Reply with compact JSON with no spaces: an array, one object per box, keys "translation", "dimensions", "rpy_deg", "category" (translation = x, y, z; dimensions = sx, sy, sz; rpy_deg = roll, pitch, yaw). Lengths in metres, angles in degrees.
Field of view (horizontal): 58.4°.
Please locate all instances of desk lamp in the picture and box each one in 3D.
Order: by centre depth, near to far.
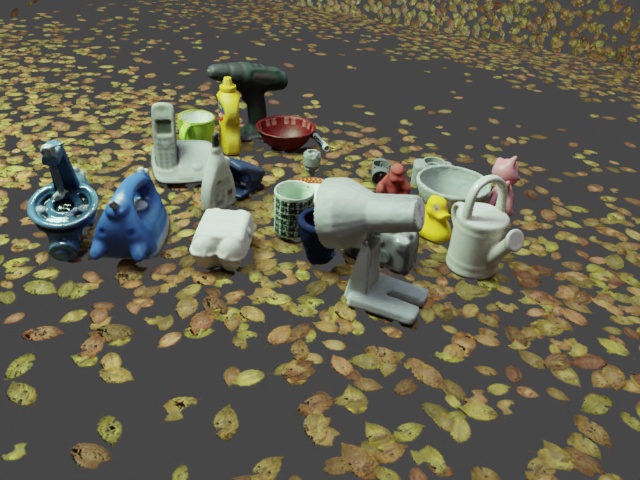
[{"translation":[0.091,0.007,0.967],"dimensions":[0.202,0.214,0.118],"rpy_deg":[16,35,19],"category":"desk lamp"}]

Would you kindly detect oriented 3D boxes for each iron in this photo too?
[{"translation":[-0.354,-0.066,1.099],"dimensions":[0.118,0.141,0.258],"rpy_deg":[3,33,-1],"category":"iron"}]

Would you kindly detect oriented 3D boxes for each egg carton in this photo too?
[{"translation":[-0.182,-0.004,1.088],"dimensions":[0.107,0.069,0.150],"rpy_deg":[4,33,0],"category":"egg carton"}]

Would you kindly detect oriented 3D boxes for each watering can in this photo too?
[{"translation":[0.306,-0.028,1.064],"dimensions":[0.172,0.194,0.101],"rpy_deg":[29,40,33],"category":"watering can"}]

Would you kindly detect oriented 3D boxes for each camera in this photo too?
[{"translation":[0.135,-0.021,1.122],"dimensions":[0.142,0.101,0.137],"rpy_deg":[20,36,23],"category":"camera"}]

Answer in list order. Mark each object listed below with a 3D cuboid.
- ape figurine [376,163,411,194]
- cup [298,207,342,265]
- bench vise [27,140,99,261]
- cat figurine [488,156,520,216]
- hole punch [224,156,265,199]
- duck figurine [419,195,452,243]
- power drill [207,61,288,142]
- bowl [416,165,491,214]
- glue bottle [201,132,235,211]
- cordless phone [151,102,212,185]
[{"translation":[0.170,-0.130,1.304],"dimensions":[0.077,0.092,0.076],"rpy_deg":[13,34,14],"category":"ape figurine"},{"translation":[0.010,0.004,1.074],"dimensions":[0.092,0.095,0.117],"rpy_deg":[-17,38,-29],"category":"cup"},{"translation":[-0.483,-0.098,1.061],"dimensions":[0.122,0.220,0.206],"rpy_deg":[-13,36,-24],"category":"bench vise"},{"translation":[0.426,-0.136,1.318],"dimensions":[0.067,0.118,0.128],"rpy_deg":[11,33,11],"category":"cat figurine"},{"translation":[-0.189,-0.159,1.309],"dimensions":[0.108,0.091,0.101],"rpy_deg":[23,37,27],"category":"hole punch"},{"translation":[0.238,-0.054,1.198],"dimensions":[0.078,0.086,0.104],"rpy_deg":[-11,35,-21],"category":"duck figurine"},{"translation":[-0.193,-0.378,1.542],"dimensions":[0.230,0.208,0.075],"rpy_deg":[-19,39,-32],"category":"power drill"},{"translation":[0.295,-0.102,1.291],"dimensions":[0.167,0.075,0.167],"rpy_deg":[3,33,-2],"category":"bowl"},{"translation":[-0.216,-0.145,1.208],"dimensions":[0.037,0.173,0.078],"rpy_deg":[26,39,31],"category":"glue bottle"},{"translation":[-0.313,-0.221,1.306],"dimensions":[0.148,0.185,0.094],"rpy_deg":[-6,34,-15],"category":"cordless phone"}]
